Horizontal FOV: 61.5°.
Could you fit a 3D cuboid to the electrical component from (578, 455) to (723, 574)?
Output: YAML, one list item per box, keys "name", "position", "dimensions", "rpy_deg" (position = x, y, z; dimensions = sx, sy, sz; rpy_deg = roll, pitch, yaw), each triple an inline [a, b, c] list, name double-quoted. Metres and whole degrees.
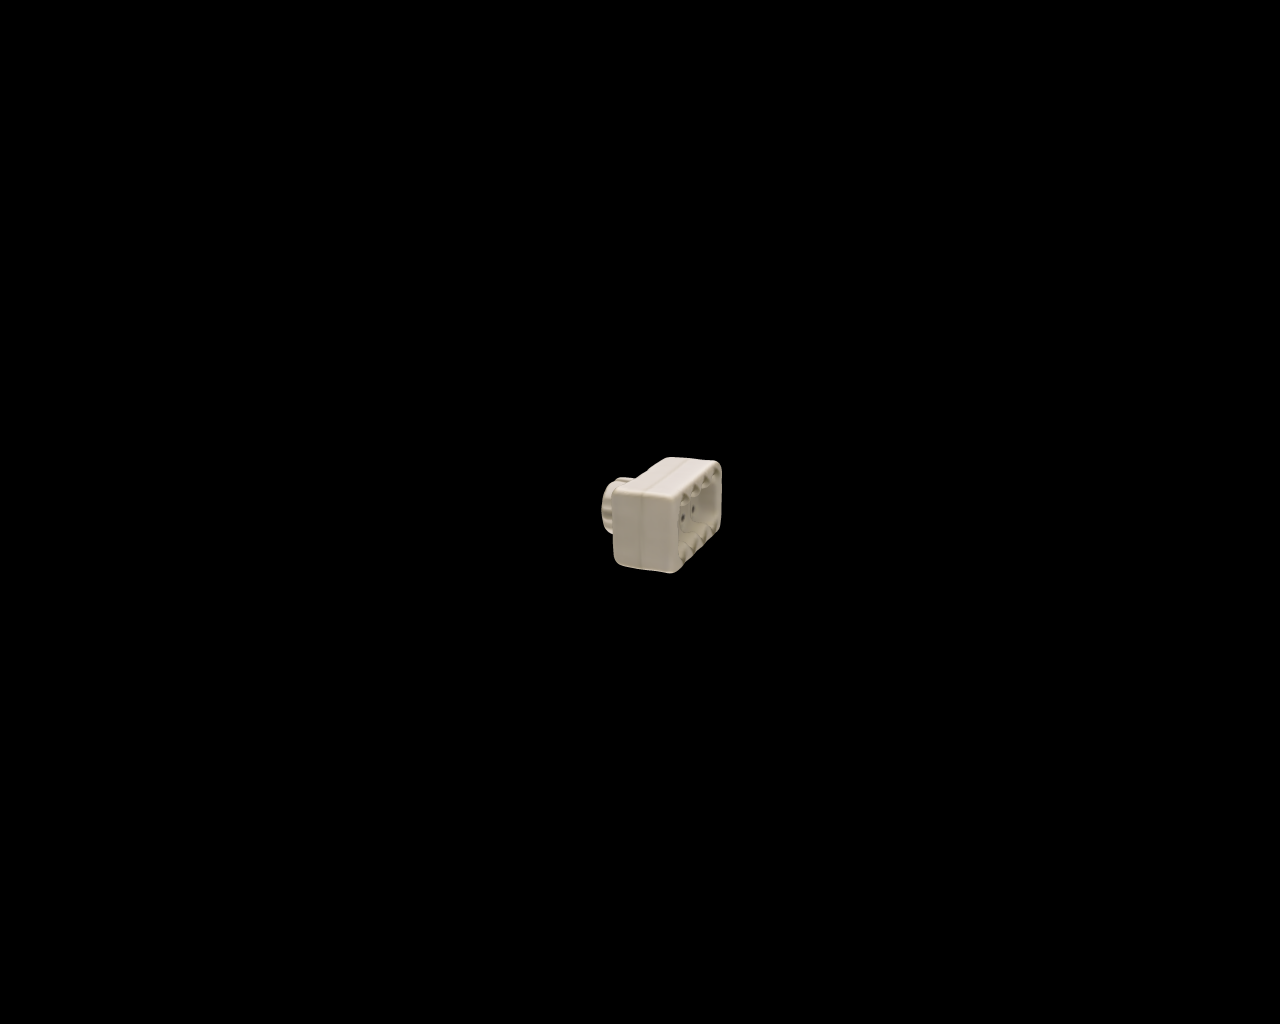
- name: "electrical component"
  position: [0.001, -0.003, 0.650]
  dimensions: [0.076, 0.047, 0.083]
  rpy_deg: [8, 20, 22]
